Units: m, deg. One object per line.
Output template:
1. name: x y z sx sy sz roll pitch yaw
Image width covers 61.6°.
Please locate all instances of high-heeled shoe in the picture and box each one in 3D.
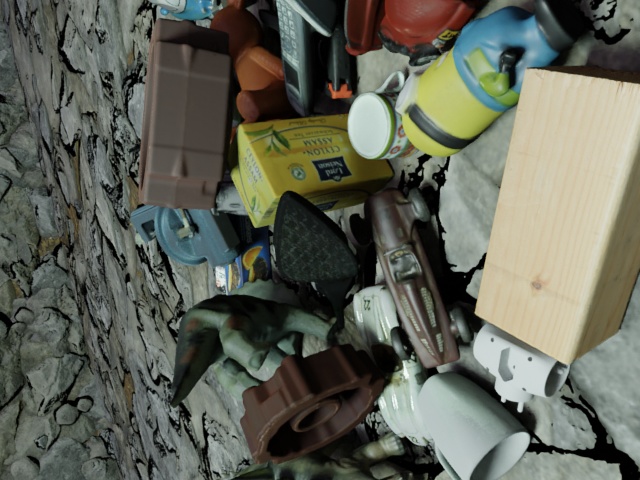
1. high-heeled shoe: -0.001 -0.002 0.636 0.248 0.086 0.145 72 -173 -45

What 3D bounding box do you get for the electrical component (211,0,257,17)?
1. electrical component: -0.134 -0.375 0.781 0.102 0.045 0.078 4 105 38

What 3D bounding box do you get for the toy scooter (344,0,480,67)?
1. toy scooter: 0.075 -0.230 0.533 0.184 0.075 0.135 52 138 35

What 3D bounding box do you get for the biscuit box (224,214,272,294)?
1. biscuit box: -0.124 0.006 0.899 0.059 0.063 0.202 17 115 49

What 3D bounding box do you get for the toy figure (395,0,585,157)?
1. toy figure: 0.140 -0.138 0.471 0.180 0.082 0.089 -26 78 52

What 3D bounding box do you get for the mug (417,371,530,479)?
1. mug: 0.154 0.202 0.578 0.107 0.081 0.109 51 141 45

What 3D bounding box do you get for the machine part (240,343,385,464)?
1. machine part: -0.010 0.193 0.632 0.056 0.179 0.179 57 141 36

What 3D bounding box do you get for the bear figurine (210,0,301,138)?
1. bear figurine: -0.106 -0.229 0.722 0.196 0.132 0.120 55 144 4

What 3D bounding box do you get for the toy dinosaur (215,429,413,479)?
1. toy dinosaur: -0.024 0.336 0.760 0.471 0.198 0.105 -38 66 57

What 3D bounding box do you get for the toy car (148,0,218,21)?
1. toy car: -0.230 -0.407 0.867 0.162 0.103 0.109 40 133 43

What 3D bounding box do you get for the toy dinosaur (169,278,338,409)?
1. toy dinosaur: -0.111 0.127 0.728 0.192 0.404 0.131 21 93 28

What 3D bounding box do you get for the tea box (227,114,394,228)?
1. tea box: -0.011 -0.084 0.619 0.098 0.169 0.068 62 143 16

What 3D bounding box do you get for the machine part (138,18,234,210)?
1. machine part: -0.162 -0.138 0.632 0.201 0.087 0.200 -164 79 -70

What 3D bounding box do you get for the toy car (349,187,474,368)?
1. toy car: 0.098 0.040 0.585 0.089 0.053 0.202 -20 82 17

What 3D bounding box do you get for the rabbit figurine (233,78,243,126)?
1. rabbit figurine: -0.189 -0.253 0.860 0.159 0.121 0.170 -65 35 37

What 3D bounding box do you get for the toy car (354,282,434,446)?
1. toy car: 0.095 0.151 0.653 0.073 0.056 0.201 -17 87 55

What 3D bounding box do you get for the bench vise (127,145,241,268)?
1. bench vise: -0.230 -0.049 0.842 0.241 0.129 0.223 -16 115 39

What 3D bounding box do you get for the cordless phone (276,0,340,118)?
1. cordless phone: -0.039 -0.247 0.624 0.147 0.089 0.184 49 153 35

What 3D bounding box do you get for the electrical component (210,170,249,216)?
1. electrical component: -0.070 -0.070 0.735 0.134 0.115 0.058 1 107 13
